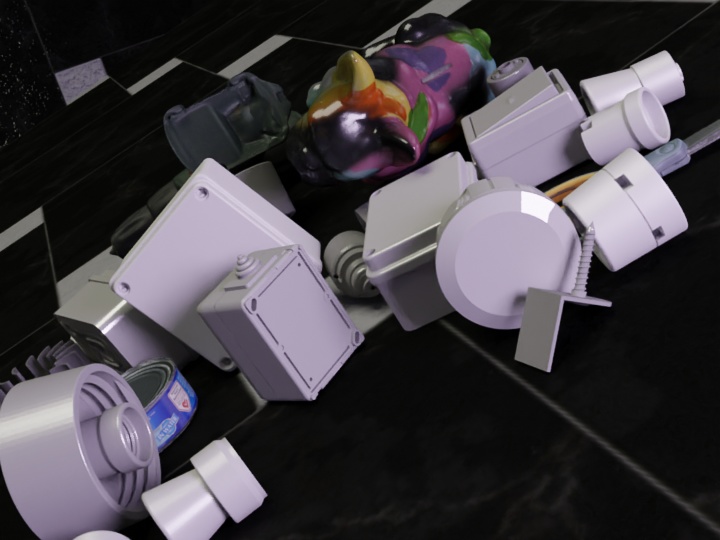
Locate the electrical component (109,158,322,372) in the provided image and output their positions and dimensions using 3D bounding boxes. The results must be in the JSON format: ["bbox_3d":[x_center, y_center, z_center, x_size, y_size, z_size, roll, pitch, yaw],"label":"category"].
[{"bbox_3d":[-0.100,-0.003,0.761,0.108,0.109,0.056,-48,15,16],"label":"electrical component"}]

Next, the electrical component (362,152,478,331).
[{"bbox_3d":[0.048,-0.022,0.705,0.078,0.057,0.113,-26,23,16],"label":"electrical component"}]

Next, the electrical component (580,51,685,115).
[{"bbox_3d":[0.193,-0.125,0.752,0.065,0.044,0.044,-24,23,9],"label":"electrical component"}]

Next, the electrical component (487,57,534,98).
[{"bbox_3d":[0.124,-0.127,0.813,0.044,0.065,0.044,-28,22,13],"label":"electrical component"}]

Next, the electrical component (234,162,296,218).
[{"bbox_3d":[-0.107,-0.040,0.933,0.108,0.060,0.108,-32,-1,-1],"label":"electrical component"}]

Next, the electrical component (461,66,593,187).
[{"bbox_3d":[0.113,-0.095,0.767,0.096,0.061,0.061,-28,22,12],"label":"electrical component"}]

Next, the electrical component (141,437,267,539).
[{"bbox_3d":[-0.085,0.125,0.591,0.055,0.045,0.045,-36,22,-11],"label":"electrical component"}]

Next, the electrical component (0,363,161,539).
[{"bbox_3d":[-0.161,0.109,0.650,0.060,0.108,0.108,-21,24,11],"label":"electrical component"}]

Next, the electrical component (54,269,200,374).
[{"bbox_3d":[-0.181,0.046,0.842,0.057,0.078,0.113,-46,25,-23],"label":"electrical component"}]

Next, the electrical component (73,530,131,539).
[{"bbox_3d":[-0.138,0.175,0.564,0.044,0.044,0.065,-30,27,6],"label":"electrical component"}]

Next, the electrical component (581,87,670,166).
[{"bbox_3d":[0.175,-0.093,0.711,0.046,0.040,0.040,-24,23,35],"label":"electrical component"}]

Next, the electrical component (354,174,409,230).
[{"bbox_3d":[0.041,-0.048,0.788,0.081,0.043,0.043,-34,22,-4],"label":"electrical component"}]

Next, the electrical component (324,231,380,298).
[{"bbox_3d":[0.000,0.000,0.746,0.040,0.040,0.078,-33,22,-1],"label":"electrical component"}]

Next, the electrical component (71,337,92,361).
[{"bbox_3d":[-0.227,0.060,0.922,0.062,0.048,0.048,-31,21,22],"label":"electrical component"}]

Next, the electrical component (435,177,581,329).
[{"bbox_3d":[0.082,-0.011,0.609,0.080,0.080,0.051,-29,17,9],"label":"electrical component"}]

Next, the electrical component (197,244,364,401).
[{"bbox_3d":[-0.056,0.029,0.683,0.061,0.096,0.061,-8,33,48],"label":"electrical component"}]

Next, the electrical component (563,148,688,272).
[{"bbox_3d":[0.146,-0.032,0.600,0.047,0.055,0.055,-35,21,5],"label":"electrical component"}]
